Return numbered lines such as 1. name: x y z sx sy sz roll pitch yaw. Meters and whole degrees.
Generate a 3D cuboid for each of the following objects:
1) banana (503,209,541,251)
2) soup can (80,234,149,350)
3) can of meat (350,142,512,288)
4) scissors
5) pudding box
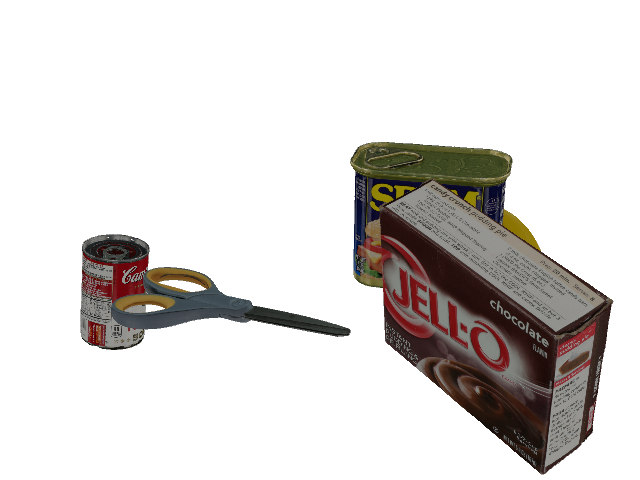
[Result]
1. banana: 0.151 0.025 0.871 0.070 0.037 0.197 2 36 11
2. soup can: -0.213 0.053 1.101 0.068 0.102 0.068 6 21 -2
3. can of meat: 0.071 -0.014 0.699 0.102 0.084 0.057 5 24 11
4. scissors: -0.081 0.058 0.814 0.096 0.016 0.202 -25 30 -38
5. pudding box: 0.075 0.037 0.485 0.039 0.090 0.114 -32 47 -25
